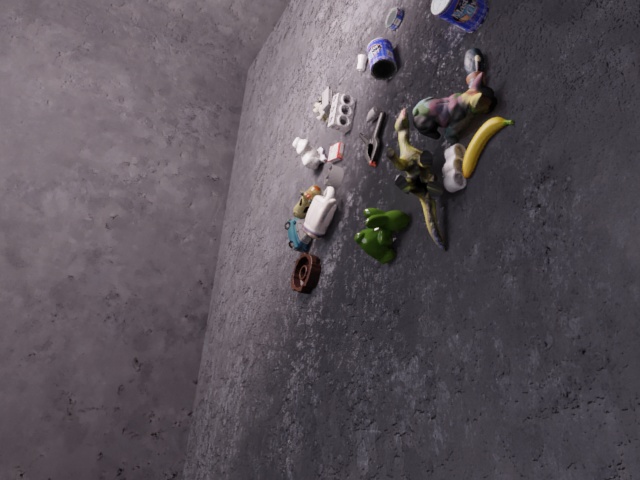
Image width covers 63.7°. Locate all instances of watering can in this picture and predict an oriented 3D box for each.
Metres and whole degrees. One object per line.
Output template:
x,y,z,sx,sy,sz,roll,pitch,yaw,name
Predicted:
0.006,-0.105,2.077,0.351,0.104,0.223,-101,33,-78,watering can

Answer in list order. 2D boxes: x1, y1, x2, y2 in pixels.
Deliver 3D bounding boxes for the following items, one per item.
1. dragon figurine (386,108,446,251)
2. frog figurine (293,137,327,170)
0.293,-0.182,1.506,0.245,0.121,0.408,-40,-67,-71,dragon figurine
-0.061,-0.398,2.380,0.120,0.159,0.140,-47,35,48,frog figurine
